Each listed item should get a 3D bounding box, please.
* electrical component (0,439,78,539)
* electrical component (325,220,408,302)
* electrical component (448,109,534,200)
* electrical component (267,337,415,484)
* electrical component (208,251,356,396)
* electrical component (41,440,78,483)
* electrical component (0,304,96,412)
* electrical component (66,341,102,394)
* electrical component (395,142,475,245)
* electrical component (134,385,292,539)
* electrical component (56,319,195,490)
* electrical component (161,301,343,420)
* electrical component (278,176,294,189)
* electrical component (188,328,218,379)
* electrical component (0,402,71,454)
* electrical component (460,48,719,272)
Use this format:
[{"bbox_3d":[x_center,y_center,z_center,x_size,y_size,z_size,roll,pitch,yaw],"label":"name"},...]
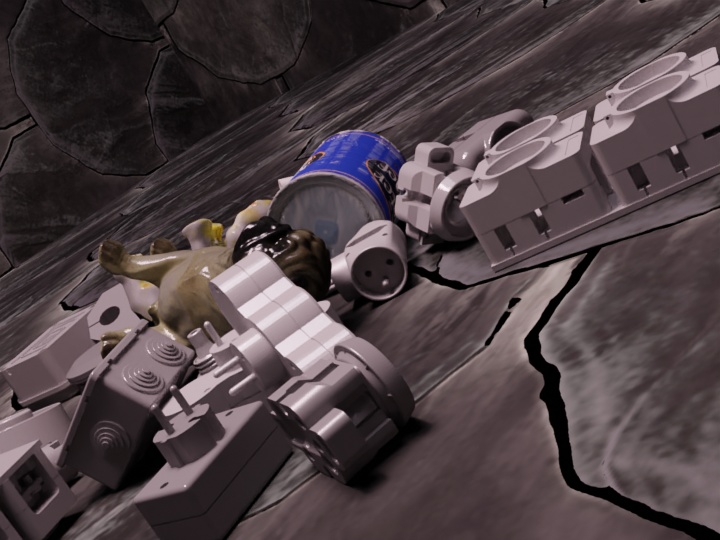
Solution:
[{"bbox_3d":[-0.299,0.196,0.756,0.186,0.060,0.105,-23,16,31],"label":"electrical component"},{"bbox_3d":[0.000,0.000,0.845,0.079,0.043,0.077,-29,14,10],"label":"electrical component"},{"bbox_3d":[0.111,-0.092,0.910,0.095,0.053,0.059,-40,16,-32],"label":"electrical component"},{"bbox_3d":[-0.008,0.073,0.579,0.057,0.058,0.078,-39,16,-18],"label":"electrical component"},{"bbox_3d":[-0.056,0.050,0.666,0.074,0.052,0.138,-35,49,-17],"label":"electrical component"},{"bbox_3d":[-0.246,0.157,0.828,0.040,0.040,0.046,-17,14,45],"label":"electrical component"},{"bbox_3d":[-0.319,0.095,1.158,0.078,0.057,0.113,-23,16,29],"label":"electrical component"},{"bbox_3d":[-0.222,0.091,0.981,0.080,0.051,0.080,-29,14,8],"label":"electrical component"},{"bbox_3d":[0.067,-0.055,0.844,0.058,0.078,0.057,-7,22,-34],"label":"electrical component"},{"bbox_3d":[-0.093,0.102,0.617,0.047,0.075,0.083,-21,17,37],"label":"electrical component"},{"bbox_3d":[-0.166,0.097,0.774,0.099,0.048,0.099,-63,-1,27],"label":"electrical component"},{"bbox_3d":[-0.078,0.060,0.735,0.138,0.073,0.052,-34,14,-9],"label":"electrical component"},{"bbox_3d":[-0.047,-0.061,1.107,0.057,0.078,0.058,-14,12,-8],"label":"electrical component"},{"bbox_3d":[-0.104,0.070,0.782,0.035,0.061,0.035,-30,14,8],"label":"electrical component"},{"bbox_3d":[-0.290,0.156,0.921,0.099,0.064,0.099,-23,2,1],"label":"electrical component"},{"bbox_3d":[0.166,-0.080,0.738,0.186,0.060,0.105,-25,15,23],"label":"electrical component"}]
